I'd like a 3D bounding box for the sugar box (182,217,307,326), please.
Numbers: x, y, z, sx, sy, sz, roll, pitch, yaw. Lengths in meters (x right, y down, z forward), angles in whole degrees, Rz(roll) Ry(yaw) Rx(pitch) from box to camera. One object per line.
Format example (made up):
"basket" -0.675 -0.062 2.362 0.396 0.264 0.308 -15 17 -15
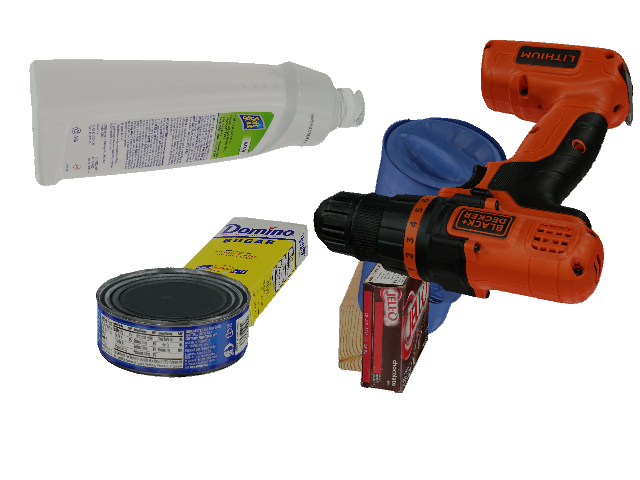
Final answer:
"sugar box" -0.084 0.029 1.140 0.093 0.048 0.176 7 29 17

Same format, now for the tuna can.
"tuna can" -0.082 0.045 0.599 0.086 0.034 0.086 3 17 -1

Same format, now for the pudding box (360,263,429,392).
"pudding box" 0.062 0.058 0.862 0.039 0.090 0.113 6 19 13

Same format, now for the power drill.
"power drill" 0.107 -0.048 0.680 0.185 0.187 0.057 12 -34 28

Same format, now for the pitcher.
"pitcher" 0.116 -0.001 1.181 0.145 0.243 0.149 25 43 16

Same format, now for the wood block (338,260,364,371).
"wood block" 0.085 0.087 1.381 0.091 0.090 0.206 5 20 9

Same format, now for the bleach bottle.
"bleach bottle" -0.092 -0.094 0.818 0.250 0.068 0.103 -3 -28 -15
